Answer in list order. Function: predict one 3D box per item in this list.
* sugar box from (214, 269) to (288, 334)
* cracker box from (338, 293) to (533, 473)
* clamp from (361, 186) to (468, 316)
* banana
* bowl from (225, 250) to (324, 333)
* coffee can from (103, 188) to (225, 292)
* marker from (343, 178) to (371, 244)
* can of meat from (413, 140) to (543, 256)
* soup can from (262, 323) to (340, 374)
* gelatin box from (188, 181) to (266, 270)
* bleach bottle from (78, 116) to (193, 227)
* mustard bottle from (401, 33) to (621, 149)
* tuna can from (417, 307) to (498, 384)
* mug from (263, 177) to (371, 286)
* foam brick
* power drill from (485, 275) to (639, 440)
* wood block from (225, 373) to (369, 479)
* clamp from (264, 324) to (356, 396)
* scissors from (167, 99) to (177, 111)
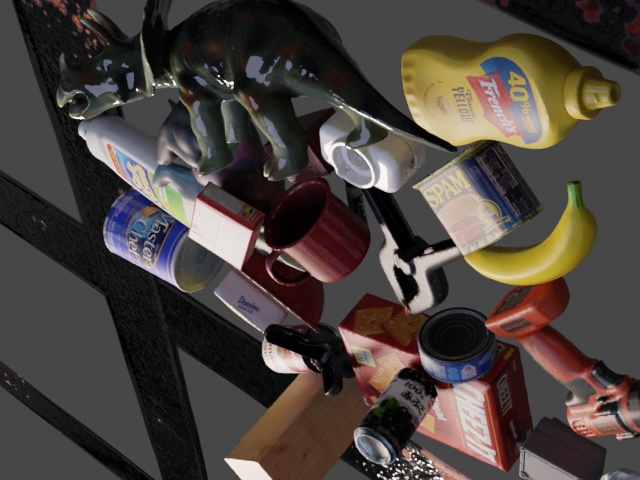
[{"bbox_3d":[-0.094,0.083,1.409,0.093,0.048,0.176,39,177,-2],"label":"sugar box"},{"bbox_3d":[0.138,0.168,1.268,0.214,0.072,0.164,20,143,36],"label":"cracker box"},{"bbox_3d":[0.093,0.007,1.147,0.165,0.036,0.210,44,157,24],"label":"clamp"},{"bbox_3d":[0.205,0.008,1.013,0.198,0.037,0.069,-40,65,58],"label":"banana"},{"bbox_3d":[-0.048,0.046,1.328,0.162,0.055,0.162,38,176,3],"label":"bowl"},{"bbox_3d":[-0.211,-0.002,1.458,0.140,0.102,0.103,25,146,32],"label":"coffee can"},{"bbox_3d":[0.040,-0.039,1.174,0.020,0.020,0.121,25,146,31],"label":"marker"},{"bbox_3d":[0.145,-0.041,0.983,0.084,0.057,0.102,56,151,0],"label":"can of meat"},{"bbox_3d":[-0.026,0.148,1.453,0.068,0.068,0.102,54,150,-17],"label":"soup can"},{"bbox_3d":[-0.103,-0.015,1.170,0.073,0.030,0.089,31,148,6],"label":"gelatin box"},{"bbox_3d":[-0.222,-0.094,1.396,0.251,0.068,0.102,29,148,30],"label":"bleach bottle"},{"bbox_3d":[0.158,-0.121,0.874,0.192,0.058,0.096,9,128,46],"label":"mustard bottle"},{"bbox_3d":[0.150,0.114,1.166,0.086,0.086,0.034,21,143,36],"label":"tuna can"},{"bbox_3d":[-0.008,0.001,1.142,0.081,0.117,0.093,40,-178,-33],"label":"mug"},{"bbox_3d":[-0.010,-0.099,1.126,0.078,0.051,0.053,-6,125,55],"label":"foam brick"},{"bbox_3d":[0.266,0.119,1.052,0.187,0.057,0.185,47,151,-5],"label":"power drill"},{"bbox_3d":[-0.015,0.252,1.435,0.090,0.205,0.091,53,150,-17],"label":"wood block"},{"bbox_3d":[0.012,0.152,1.338,0.120,0.039,0.171,48,-160,27],"label":"clamp"},{"bbox_3d":[-0.115,-0.085,1.298,0.016,0.096,0.202,141,115,-71],"label":"scissors"}]
